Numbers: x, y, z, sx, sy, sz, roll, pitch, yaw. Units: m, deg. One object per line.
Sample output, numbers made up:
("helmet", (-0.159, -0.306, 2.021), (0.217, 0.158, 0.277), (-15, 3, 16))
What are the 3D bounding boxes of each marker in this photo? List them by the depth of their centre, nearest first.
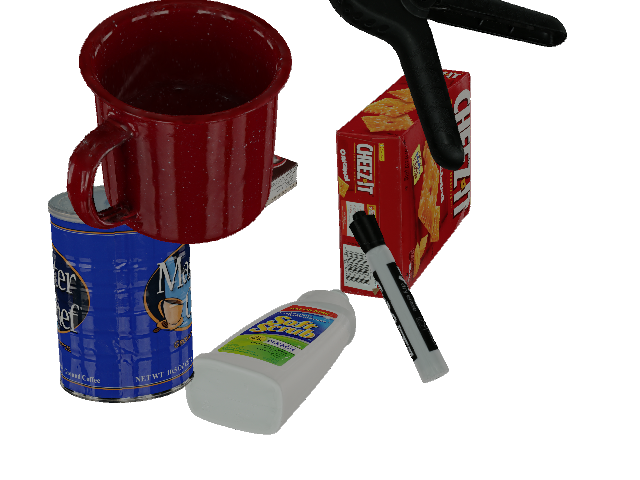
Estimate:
("marker", (0.050, 0.034, 0.696), (0.020, 0.121, 0.020), (-23, -16, -7))

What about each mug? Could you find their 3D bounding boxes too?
("mug", (-0.069, -0.046, 0.489), (0.093, 0.081, 0.117), (29, 49, 21))

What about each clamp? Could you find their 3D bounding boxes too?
("clamp", (0.066, -0.159, 0.767), (0.210, 0.164, 0.036), (37, -28, -6))

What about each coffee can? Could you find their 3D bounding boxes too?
("coffee can", (-0.147, 0.037, 0.799), (0.103, 0.140, 0.103), (0, 15, 0))

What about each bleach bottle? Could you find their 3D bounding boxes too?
("bleach bottle", (-0.034, 0.104, 1.074), (0.103, 0.068, 0.250), (13, 23, 18))

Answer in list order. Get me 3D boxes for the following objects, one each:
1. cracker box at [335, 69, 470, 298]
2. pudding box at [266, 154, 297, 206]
("cracker box", (0.087, -0.062, 1.045), (0.072, 0.164, 0.213), (9, 27, 23))
("pudding box", (-0.095, -0.072, 1.296), (0.090, 0.039, 0.113), (21, 39, 28))
